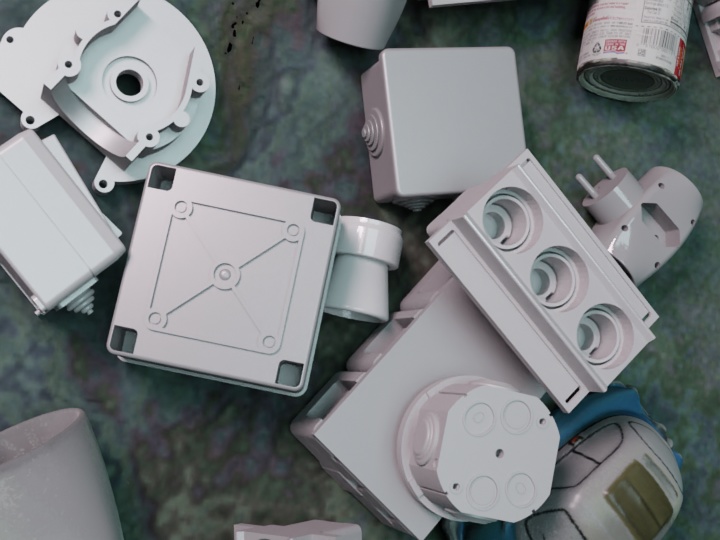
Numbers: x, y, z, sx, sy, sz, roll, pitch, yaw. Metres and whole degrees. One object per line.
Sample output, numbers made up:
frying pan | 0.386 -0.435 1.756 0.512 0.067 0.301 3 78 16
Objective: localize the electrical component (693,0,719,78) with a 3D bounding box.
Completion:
electrical component | 0.278 -0.223 0.747 0.089 0.062 0.150 -20 92 -20

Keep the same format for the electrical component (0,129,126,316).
electrical component | -0.166 -0.020 0.573 0.061 0.062 0.096 -40 99 -18

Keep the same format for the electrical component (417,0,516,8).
electrical component | 0.087 -0.205 0.678 0.121 0.063 0.078 -10 89 -20

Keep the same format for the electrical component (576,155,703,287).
electrical component | 0.173 -0.040 0.705 0.079 0.043 0.077 47 73 -10

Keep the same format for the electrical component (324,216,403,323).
electrical component | 0.000 0.000 0.639 0.045 0.045 0.055 14 81 -18

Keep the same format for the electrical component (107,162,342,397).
electrical component | -0.072 0.006 0.593 0.109 0.056 0.108 12 81 -1

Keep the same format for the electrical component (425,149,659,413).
electrical component | 0.096 0.007 0.595 0.079 0.063 0.121 -43 100 -17

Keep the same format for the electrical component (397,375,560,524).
electrical component | 0.065 0.097 0.583 0.080 0.051 0.080 2 85 -19

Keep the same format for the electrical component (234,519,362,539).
electrical component | -0.030 0.204 0.598 0.063 0.079 0.121 3 84 -49

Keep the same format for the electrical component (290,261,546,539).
electrical component | 0.043 0.070 0.639 0.089 0.062 0.150 46 73 -10

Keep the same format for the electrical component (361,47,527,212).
electrical component | 0.050 -0.087 0.662 0.100 0.048 0.099 -5 87 -20

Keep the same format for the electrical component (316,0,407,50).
electrical component | -0.011 -0.182 0.645 0.079 0.043 0.077 25 113 19
